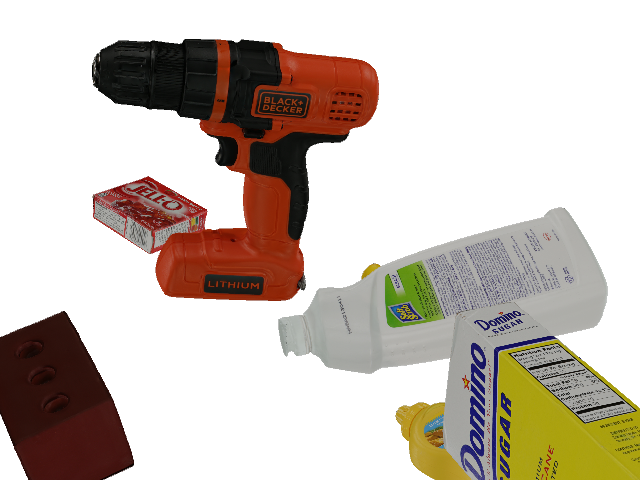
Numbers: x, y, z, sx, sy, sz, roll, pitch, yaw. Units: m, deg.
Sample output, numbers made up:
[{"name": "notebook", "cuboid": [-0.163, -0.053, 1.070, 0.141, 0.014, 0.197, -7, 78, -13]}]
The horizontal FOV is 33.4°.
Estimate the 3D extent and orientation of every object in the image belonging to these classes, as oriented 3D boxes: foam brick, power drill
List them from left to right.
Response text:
[{"name": "foam brick", "cuboid": [-0.139, 0.087, 0.556, 0.053, 0.051, 0.078, -23, 42, -19]}, {"name": "power drill", "cuboid": [-0.065, -0.046, 0.720, 0.184, 0.188, 0.057, 4, 37, -13]}]

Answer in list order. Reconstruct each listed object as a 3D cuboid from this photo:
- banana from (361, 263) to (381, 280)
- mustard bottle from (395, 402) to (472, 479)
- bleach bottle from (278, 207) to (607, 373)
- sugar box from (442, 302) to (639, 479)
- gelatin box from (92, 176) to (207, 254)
[{"name": "banana", "cuboid": [0.091, 0.070, 1.140, 0.069, 0.037, 0.198, 4, 18, -38]}, {"name": "mustard bottle", "cuboid": [0.140, 0.196, 0.991, 0.096, 0.058, 0.192, -16, 25, -35]}, {"name": "bleach bottle", "cuboid": [0.090, 0.045, 0.840, 0.250, 0.102, 0.068, -11, -42, -9]}, {"name": "sugar box", "cuboid": [0.123, 0.112, 0.535, 0.048, 0.093, 0.176, -10, 28, -25]}, {"name": "gelatin box", "cuboid": [-0.168, -0.027, 1.049, 0.089, 0.030, 0.073, 30, 35, 31]}]
